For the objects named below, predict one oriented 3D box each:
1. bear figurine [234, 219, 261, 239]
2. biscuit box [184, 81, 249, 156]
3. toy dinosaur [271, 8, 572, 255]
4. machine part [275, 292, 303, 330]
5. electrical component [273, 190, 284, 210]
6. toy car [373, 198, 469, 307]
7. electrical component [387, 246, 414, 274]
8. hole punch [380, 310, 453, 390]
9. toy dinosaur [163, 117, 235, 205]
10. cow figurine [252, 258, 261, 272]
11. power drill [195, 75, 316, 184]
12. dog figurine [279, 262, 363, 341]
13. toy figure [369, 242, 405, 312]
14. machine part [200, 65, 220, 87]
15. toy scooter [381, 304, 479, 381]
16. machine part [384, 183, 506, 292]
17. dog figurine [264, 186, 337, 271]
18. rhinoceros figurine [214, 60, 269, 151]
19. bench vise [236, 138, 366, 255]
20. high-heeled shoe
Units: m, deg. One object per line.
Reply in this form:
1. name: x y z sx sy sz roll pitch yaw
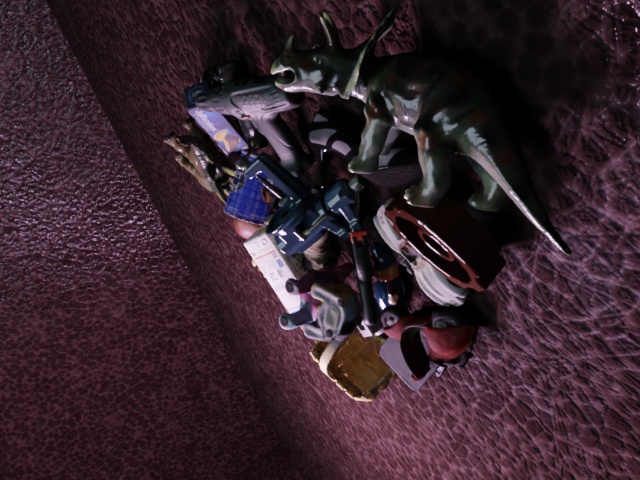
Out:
1. bear figurine: -0.113 -0.035 1.325 0.196 0.132 0.120 18 140 32
2. biscuit box: -0.220 -0.261 1.171 0.202 0.059 0.063 47 -152 -66
3. toy dinosaur: 0.131 -0.150 0.627 0.405 0.131 0.192 29 128 31
4. machine part: -0.043 0.131 1.394 0.201 0.087 0.201 57 158 -2
5. electrical component: -0.101 -0.094 1.252 0.102 0.078 0.045 45 130 17
6. toy car: 0.162 0.022 0.857 0.202 0.056 0.073 54 158 11
7. electrical component: 0.143 0.014 0.933 0.094 0.021 0.063 53 158 11
8. hole punch: 0.194 0.200 1.009 0.142 0.092 0.115 49 126 29
9. toy dinosaur: -0.267 -0.170 1.344 0.198 0.105 0.471 49 178 6
10. cow figurine: -0.151 0.056 1.508 0.068 0.098 0.167 45 155 15
11. power drill: -0.110 -0.213 1.024 0.232 0.086 0.207 -7 119 36
12. dog figurine: 0.029 0.110 1.069 0.192 0.219 0.108 12 106 30
13. toy figure: 0.124 0.069 0.998 0.064 0.058 0.154 24 135 45
14. machine part: -0.240 -0.323 1.228 0.079 0.079 0.243 57 159 4
15. toy scooter: 0.188 0.176 0.908 0.184 0.075 0.135 -7 94 44
16. machine part: 0.168 -0.005 0.730 0.179 0.056 0.179 42 176 3
17. dog figurine: -0.001 -0.006 1.138 0.190 0.121 0.172 50 164 -20
18. rhinoceros figurine: -0.150 -0.278 1.115 0.190 0.073 0.112 66 167 -23
19. bench vise: -0.040 -0.078 0.961 0.240 0.129 0.223 40 136 -16
20. high-heeled shoe: 0.076 -0.158 0.835 0.249 0.086 0.145 -4 77 41
